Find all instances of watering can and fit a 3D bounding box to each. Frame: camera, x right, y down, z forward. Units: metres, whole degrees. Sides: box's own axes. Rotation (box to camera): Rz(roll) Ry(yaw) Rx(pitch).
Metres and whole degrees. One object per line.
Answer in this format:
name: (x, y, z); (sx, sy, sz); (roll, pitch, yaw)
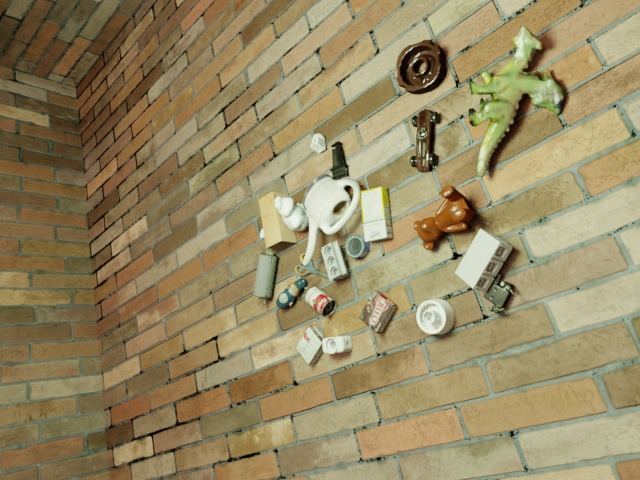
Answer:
watering can: (0.006, -0.093, 1.850); (0.345, 0.103, 0.228); (-51, 46, 13)

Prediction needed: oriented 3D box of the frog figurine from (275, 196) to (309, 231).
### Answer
frog figurine: (-0.111, -0.097, 1.942); (0.121, 0.159, 0.140); (-51, 55, 26)

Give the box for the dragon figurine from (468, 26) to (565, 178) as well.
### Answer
dragon figurine: (0.555, -0.386, 1.449); (0.242, 0.122, 0.410); (-1, 91, 33)
